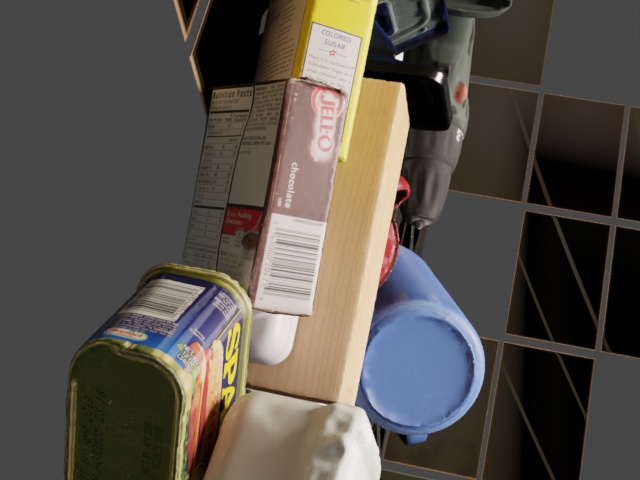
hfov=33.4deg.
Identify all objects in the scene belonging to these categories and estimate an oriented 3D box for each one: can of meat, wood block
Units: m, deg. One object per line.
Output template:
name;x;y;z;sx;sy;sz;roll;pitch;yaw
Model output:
can of meat;-0.072;0.073;0.474;0.083;0.057;0.102;-54;153;-66
wood block;-0.005;0.001;0.709;0.090;0.091;0.206;57;44;-76

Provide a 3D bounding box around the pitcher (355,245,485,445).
pitcher;0.066;0.092;0.923;0.145;0.149;0.243;-55;-171;4

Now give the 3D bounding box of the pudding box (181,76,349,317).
pudding box;-0.031;-0.023;0.540;0.090;0.039;0.113;9;-93;61

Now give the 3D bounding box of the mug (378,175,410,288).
mug;0.018;-0.009;0.800;0.093;0.117;0.081;57;7;13

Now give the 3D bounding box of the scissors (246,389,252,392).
scissors;-0.057;0.188;0.693;0.201;0.016;0.096;-90;-170;-47

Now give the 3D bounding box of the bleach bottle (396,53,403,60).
bleach bottle;0.030;-0.082;0.942;0.251;0.068;0.102;91;11;-56

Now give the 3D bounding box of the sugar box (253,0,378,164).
sugar box;-0.001;-0.130;0.628;0.093;0.048;0.176;176;-71;-69
